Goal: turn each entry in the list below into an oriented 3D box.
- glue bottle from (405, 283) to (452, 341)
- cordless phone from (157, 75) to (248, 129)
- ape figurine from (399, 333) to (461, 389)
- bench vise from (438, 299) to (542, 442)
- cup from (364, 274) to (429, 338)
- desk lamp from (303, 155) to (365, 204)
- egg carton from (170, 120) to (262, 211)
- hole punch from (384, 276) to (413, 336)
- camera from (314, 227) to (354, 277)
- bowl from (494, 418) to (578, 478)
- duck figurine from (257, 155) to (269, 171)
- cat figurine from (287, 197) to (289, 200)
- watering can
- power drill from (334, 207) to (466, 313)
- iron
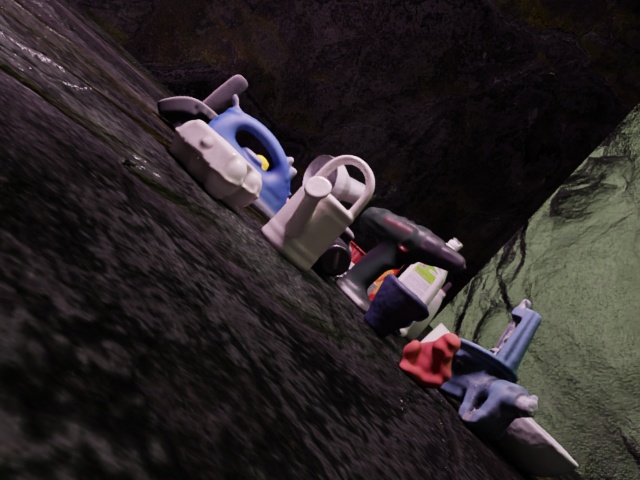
[{"bbox_3d":[0.266,0.171,1.428,0.037,0.173,0.078,42,3,-17],"label":"glue bottle"},{"bbox_3d":[-0.244,-0.300,1.228,0.094,0.185,0.148,44,3,13],"label":"cordless phone"},{"bbox_3d":[0.172,0.176,0.860,0.077,0.092,0.076,45,3,31],"label":"ape figurine"},{"bbox_3d":[0.307,0.209,0.940,0.122,0.219,0.206,41,3,-40],"label":"bench vise"},{"bbox_3d":[0.131,0.127,0.993,0.118,0.095,0.091,41,3,-33],"label":"cup"},{"bbox_3d":[0.018,-0.091,1.479,0.117,0.213,0.204,45,3,41],"label":"desk lamp"},{"bbox_3d":[-0.155,-0.114,0.858,0.150,0.069,0.107,44,3,26],"label":"egg carton"},{"bbox_3d":[0.161,0.141,1.236,0.101,0.091,0.109,44,3,28],"label":"hole punch"},{"bbox_3d":[0.010,0.004,1.087,0.143,0.100,0.136,42,3,-19],"label":"camera"},{"bbox_3d":[0.341,0.339,0.962,0.167,0.074,0.167,43,3,-2],"label":"bowl"},{"bbox_3d":[-0.158,-0.161,1.374,0.077,0.086,0.105,45,3,41],"label":"duck figurine"},{"bbox_3d":[-0.058,-0.084,1.281,0.128,0.117,0.067,43,3,1],"label":"cat figurine"},{"bbox_3d":[0.007,-0.051,0.905,0.101,0.194,0.173,43,3,-6],"label":"watering can"},{"bbox_3d":[0.141,0.049,1.136,0.229,0.208,0.076,44,3,25],"label":"power drill"},{"bbox_3d":[-0.132,-0.161,1.157,0.259,0.141,0.118,42,3,-14],"label":"iron"}]
